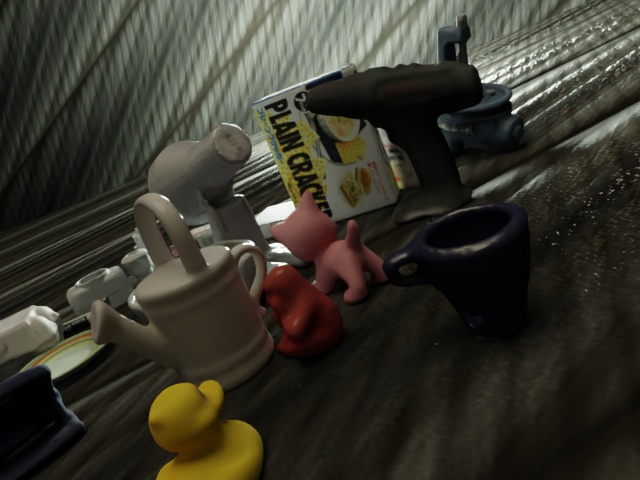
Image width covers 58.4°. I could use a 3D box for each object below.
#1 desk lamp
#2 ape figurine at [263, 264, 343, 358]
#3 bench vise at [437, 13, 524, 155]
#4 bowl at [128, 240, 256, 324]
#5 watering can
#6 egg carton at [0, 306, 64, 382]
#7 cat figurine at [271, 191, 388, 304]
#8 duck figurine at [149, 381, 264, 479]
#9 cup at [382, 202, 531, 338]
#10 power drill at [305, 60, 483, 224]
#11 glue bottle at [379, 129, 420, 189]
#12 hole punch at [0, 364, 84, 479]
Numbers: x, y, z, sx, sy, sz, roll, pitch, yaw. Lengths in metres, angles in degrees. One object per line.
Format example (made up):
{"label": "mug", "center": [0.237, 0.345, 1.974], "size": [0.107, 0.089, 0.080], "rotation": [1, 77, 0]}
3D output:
{"label": "desk lamp", "center": [-0.126, -0.050, 0.795], "size": [0.202, 0.214, 0.118], "rotation": [-2, 27, 47]}
{"label": "ape figurine", "center": [-0.024, 0.065, 0.543], "size": [0.076, 0.092, 0.078], "rotation": [-19, 18, 10]}
{"label": "bench vise", "center": [0.206, -0.237, 0.925], "size": [0.206, 0.220, 0.122], "rotation": [-8, 23, 37]}
{"label": "bowl", "center": [-0.143, 0.068, 0.706], "size": [0.167, 0.075, 0.167], "rotation": [-20, 18, 7]}
{"label": "watering can", "center": [-0.131, 0.048, 0.551], "size": [0.100, 0.194, 0.173], "rotation": [-9, 22, 36]}
{"label": "egg carton", "center": [-0.448, 0.156, 0.825], "size": [0.150, 0.069, 0.107], "rotation": [-27, 18, -13]}
{"label": "cat figurine", "center": [0.006, 0.002, 0.645], "size": [0.067, 0.118, 0.127], "rotation": [-35, 22, -33]}
{"label": "duck figurine", "center": [-0.091, 0.145, 0.402], "size": [0.077, 0.086, 0.105], "rotation": [-12, 21, 29]}
{"label": "cup", "center": [0.117, 0.034, 0.459], "size": [0.117, 0.095, 0.091], "rotation": [-20, 18, 8]}
{"label": "power drill", "center": [0.111, -0.133, 0.760], "size": [0.229, 0.209, 0.076], "rotation": [-14, 20, 26]}
{"label": "glue bottle", "center": [0.118, -0.165, 0.901], "size": [0.037, 0.173, 0.077], "rotation": [-35, 22, -34]}
{"label": "hole punch", "center": [-0.310, 0.178, 0.561], "size": [0.100, 0.091, 0.109], "rotation": [-4, 26, 45]}
